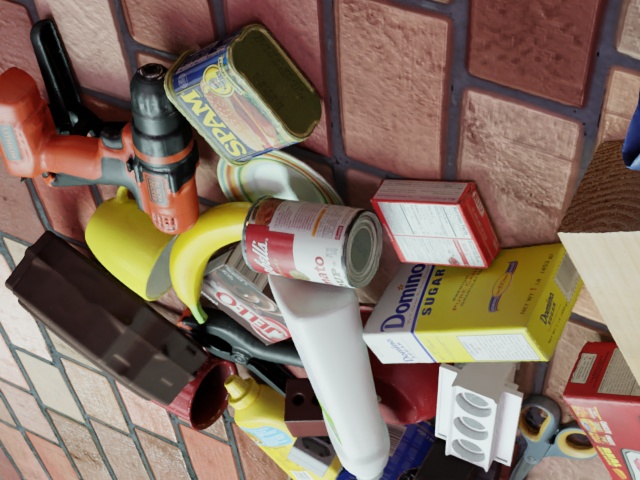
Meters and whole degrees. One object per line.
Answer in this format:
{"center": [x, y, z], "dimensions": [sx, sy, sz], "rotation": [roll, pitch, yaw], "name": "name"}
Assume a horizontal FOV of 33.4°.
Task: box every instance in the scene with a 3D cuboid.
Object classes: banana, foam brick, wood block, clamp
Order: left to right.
{"center": [-0.233, -0.113, 1.015], "dimensions": [0.164, 0.036, 0.210], "rotation": [43, 143, -14], "name": "clamp"}
{"center": [-0.104, 0.009, 1.021], "dimensions": [0.069, 0.037, 0.198], "rotation": [33, 141, -3], "name": "banana"}
{"center": [-0.075, 0.118, 1.194], "dimensions": [0.171, 0.039, 0.120], "rotation": [30, 142, -8], "name": "clamp"}
{"center": [0.003, 0.183, 1.171], "dimensions": [0.078, 0.053, 0.051], "rotation": [-5, 149, 13], "name": "foam brick"}
{"center": [0.256, 0.034, 0.740], "dimensions": [0.090, 0.090, 0.206], "rotation": [-2, 134, 42], "name": "wood block"}

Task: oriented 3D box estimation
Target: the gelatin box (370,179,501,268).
{"center": [0.095, -0.014, 0.871], "dimensions": [0.089, 0.030, 0.073], "rotation": [4, 137, 38], "name": "gelatin box"}

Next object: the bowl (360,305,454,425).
{"center": [0.067, 0.138, 1.080], "dimensions": [0.162, 0.055, 0.162], "rotation": [23, 147, 15], "name": "bowl"}

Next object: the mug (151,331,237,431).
{"center": [-0.159, 0.162, 1.289], "dimensions": [0.082, 0.093, 0.117], "rotation": [21, 118, 26], "name": "mug"}

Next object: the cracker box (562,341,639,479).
{"center": [0.329, 0.158, 0.863], "dimensions": [0.214, 0.072, 0.164], "rotation": [-2, 135, 41], "name": "cracker box"}

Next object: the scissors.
{"center": [0.236, 0.221, 1.082], "dimensions": [0.096, 0.016, 0.202], "rotation": [18, 146, 23], "name": "scissors"}

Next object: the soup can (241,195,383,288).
{"center": [-0.006, 0.001, 0.904], "dimensions": [0.102, 0.068, 0.068], "rotation": [9, 141, 30], "name": "soup can"}

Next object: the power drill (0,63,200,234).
{"center": [-0.196, -0.093, 0.935], "dimensions": [0.188, 0.057, 0.184], "rotation": [17, 140, 16], "name": "power drill"}

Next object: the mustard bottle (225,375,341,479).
{"center": [-0.048, 0.231, 1.303], "dimensions": [0.096, 0.058, 0.191], "rotation": [-11, 128, 50], "name": "mustard bottle"}

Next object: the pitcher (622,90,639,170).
{"center": [0.298, -0.023, 0.605], "dimensions": [0.149, 0.145, 0.242], "rotation": [10, 147, 52], "name": "pitcher"}

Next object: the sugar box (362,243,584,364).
{"center": [0.123, 0.054, 0.880], "dimensions": [0.177, 0.093, 0.048], "rotation": [-6, 131, 45], "name": "sugar box"}

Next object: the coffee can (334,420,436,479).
{"center": [0.070, 0.268, 1.172], "dimensions": [0.103, 0.140, 0.103], "rotation": [23, 147, 15], "name": "coffee can"}

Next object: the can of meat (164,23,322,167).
{"center": [-0.058, -0.114, 0.845], "dimensions": [0.084, 0.057, 0.102], "rotation": [-14, 125, 47], "name": "can of meat"}

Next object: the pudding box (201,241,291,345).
{"center": [-0.067, 0.057, 1.100], "dimensions": [0.113, 0.039, 0.090], "rotation": [41, 147, -14], "name": "pudding box"}

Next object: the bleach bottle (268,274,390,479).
{"center": [0.020, 0.131, 0.999], "dimensions": [0.103, 0.068, 0.251], "rotation": [-118, 10, -53], "name": "bleach bottle"}
